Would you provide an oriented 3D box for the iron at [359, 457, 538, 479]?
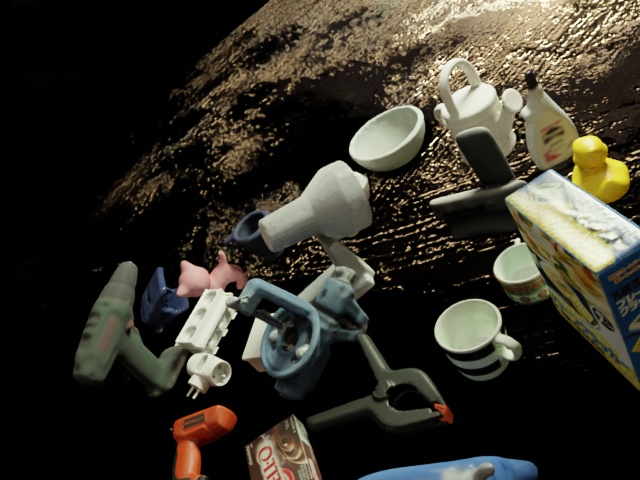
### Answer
[{"bbox_3d":[0.094,0.282,0.607,0.257,0.142,0.118,-19,38,26],"label":"iron"}]

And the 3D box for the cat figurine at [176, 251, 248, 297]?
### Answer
[{"bbox_3d":[-0.230,0.077,1.165,0.128,0.118,0.067,-42,34,-6],"label":"cat figurine"}]

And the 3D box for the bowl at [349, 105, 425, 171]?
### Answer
[{"bbox_3d":[0.148,-0.195,1.177,0.167,0.075,0.167,-24,36,20],"label":"bowl"}]

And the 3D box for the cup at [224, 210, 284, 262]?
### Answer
[{"bbox_3d":[-0.129,0.006,1.177,0.117,0.095,0.091,-28,35,15],"label":"cup"}]

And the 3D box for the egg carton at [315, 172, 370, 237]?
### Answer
[{"bbox_3d":[0.040,-0.068,1.132,0.107,0.070,0.150,-13,41,33],"label":"egg carton"}]

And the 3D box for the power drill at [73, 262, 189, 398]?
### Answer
[{"bbox_3d":[-0.345,0.185,1.063,0.075,0.209,0.230,-11,42,34],"label":"power drill"}]

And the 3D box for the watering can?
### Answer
[{"bbox_3d":[0.270,-0.230,1.000,0.172,0.195,0.101,-10,43,35],"label":"watering can"}]

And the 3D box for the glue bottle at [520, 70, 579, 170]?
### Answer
[{"bbox_3d":[0.351,-0.193,0.901,0.078,0.174,0.037,-33,34,8],"label":"glue bottle"}]

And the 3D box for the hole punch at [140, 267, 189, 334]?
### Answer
[{"bbox_3d":[-0.350,0.130,1.238,0.101,0.091,0.108,-37,34,1],"label":"hole punch"}]

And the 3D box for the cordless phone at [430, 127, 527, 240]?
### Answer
[{"bbox_3d":[0.230,-0.096,0.887,0.147,0.186,0.094,-14,41,31],"label":"cordless phone"}]

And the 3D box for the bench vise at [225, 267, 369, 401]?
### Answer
[{"bbox_3d":[-0.039,0.108,0.863,0.121,0.220,0.207,-2,48,41],"label":"bench vise"}]

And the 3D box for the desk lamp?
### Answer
[{"bbox_3d":[0.009,0.003,0.947,0.203,0.214,0.117,-41,34,-5],"label":"desk lamp"}]

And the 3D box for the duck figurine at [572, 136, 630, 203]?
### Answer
[{"bbox_3d":[0.401,-0.110,0.836,0.077,0.086,0.104,-27,35,15],"label":"duck figurine"}]
